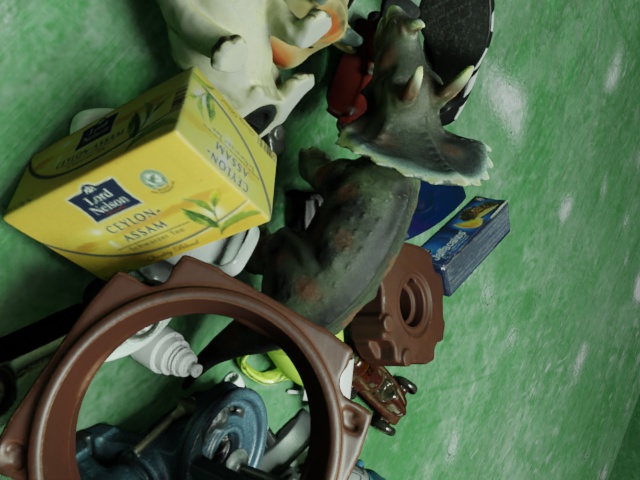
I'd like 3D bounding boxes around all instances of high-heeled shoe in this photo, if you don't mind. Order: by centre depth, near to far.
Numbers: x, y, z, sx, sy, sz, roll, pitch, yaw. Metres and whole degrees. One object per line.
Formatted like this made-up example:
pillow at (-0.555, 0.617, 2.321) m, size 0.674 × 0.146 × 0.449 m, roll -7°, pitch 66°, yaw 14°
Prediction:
high-heeled shoe at (0.167, -0.247, 0.657) m, size 0.145 × 0.086 × 0.248 m, roll -56°, pitch 161°, yaw -50°

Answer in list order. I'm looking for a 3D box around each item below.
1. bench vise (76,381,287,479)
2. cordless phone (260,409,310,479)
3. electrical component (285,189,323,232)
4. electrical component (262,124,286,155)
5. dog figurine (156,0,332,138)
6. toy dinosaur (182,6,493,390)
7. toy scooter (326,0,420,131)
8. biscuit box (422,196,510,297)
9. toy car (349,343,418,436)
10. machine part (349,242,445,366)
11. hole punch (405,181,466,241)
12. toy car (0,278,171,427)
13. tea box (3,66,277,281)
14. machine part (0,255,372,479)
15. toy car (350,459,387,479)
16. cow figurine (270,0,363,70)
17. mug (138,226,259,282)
bench vise at (-0.096, 0.202, 0.456) m, size 0.223 × 0.241 × 0.128 m, roll -8°, pitch 104°, yaw -61°
cordless phone at (0.015, 0.288, 0.618) m, size 0.146 × 0.184 × 0.088 m, roll -35°, pitch 119°, yaw -34°
electrical component at (-0.001, -0.002, 0.623) m, size 0.075 × 0.048 × 0.119 m, roll -9°, pitch 105°, yaw -43°
electrical component at (-0.059, -0.105, 0.521) m, size 0.021 × 0.063 × 0.093 m, roll -26°, pitch 120°, yaw -39°
dog figurine at (-0.101, -0.181, 0.434) m, size 0.121 × 0.190 × 0.172 m, roll -27°, pitch 163°, yaw -40°
toy dinosaur at (0.009, 0.008, 0.477) m, size 0.131 × 0.192 × 0.404 m, roll 30°, pitch 91°, yaw -19°
toy scooter at (0.053, -0.178, 0.575) m, size 0.184 × 0.075 × 0.135 m, roll -75°, pitch -171°, yaw -76°
biscuit box at (0.226, 0.005, 0.849) m, size 0.203 × 0.059 × 0.062 m, roll -38°, pitch 126°, yaw -34°
toy car at (0.085, 0.212, 0.768) m, size 0.089 × 0.053 × 0.202 m, roll -57°, pitch 133°, yaw -23°
machine part at (0.108, 0.086, 0.721) m, size 0.179 × 0.056 × 0.179 m, roll 13°, pitch 73°, yaw -48°
hole punch at (0.120, -0.066, 0.703) m, size 0.116 × 0.092 × 0.142 m, roll -53°, pitch 136°, yaw -17°
toy car at (-0.205, 0.084, 0.415) m, size 0.202 × 0.074 × 0.056 m, roll -28°, pitch 116°, yaw -38°
tea box at (-0.127, -0.038, 0.389) m, size 0.098 × 0.170 × 0.068 m, roll 43°, pitch 38°, yaw -42°
machine part at (-0.083, 0.128, 0.357) m, size 0.201 × 0.087 × 0.201 m, roll 30°, pitch 70°, yaw -1°
toy car at (0.037, 0.345, 0.710) m, size 0.103 × 0.161 × 0.109 m, roll 42°, pitch 72°, yaw 4°
cow figurine at (0.003, -0.237, 0.505) m, size 0.085 × 0.127 × 0.195 m, roll 47°, pitch 65°, yaw -39°
mug at (-0.101, -0.008, 0.482) m, size 0.080 × 0.110 × 0.107 m, roll 49°, pitch 53°, yaw -39°
